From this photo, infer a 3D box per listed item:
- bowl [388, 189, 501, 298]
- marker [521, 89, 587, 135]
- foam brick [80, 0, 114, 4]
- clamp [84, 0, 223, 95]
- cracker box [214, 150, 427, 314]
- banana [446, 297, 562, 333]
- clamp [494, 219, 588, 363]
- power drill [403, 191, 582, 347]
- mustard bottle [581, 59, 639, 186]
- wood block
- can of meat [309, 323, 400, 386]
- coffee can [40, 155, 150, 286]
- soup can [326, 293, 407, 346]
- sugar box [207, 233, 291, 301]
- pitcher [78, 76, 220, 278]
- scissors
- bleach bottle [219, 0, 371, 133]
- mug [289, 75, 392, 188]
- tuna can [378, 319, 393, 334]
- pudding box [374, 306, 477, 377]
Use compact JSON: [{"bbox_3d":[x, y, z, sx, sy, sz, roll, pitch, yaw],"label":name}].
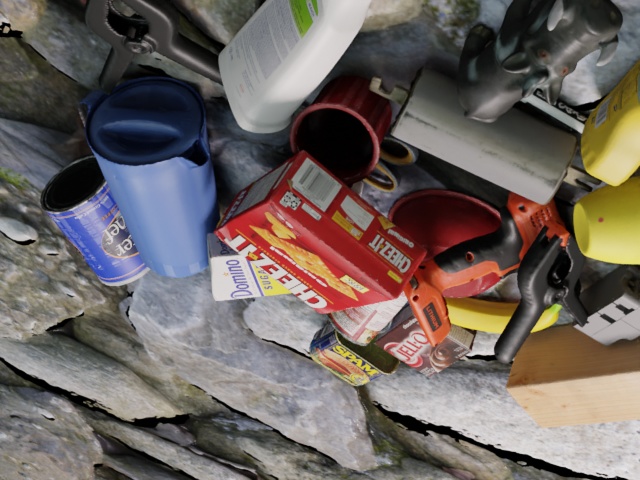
[{"bbox_3d":[0.146,0.017,1.218,0.162,0.055,0.162,16,144,12],"label":"bowl"},{"bbox_3d":[0.239,-0.117,1.025,0.121,0.020,0.020,30,144,-7],"label":"marker"},{"bbox_3d":[-0.213,-0.273,1.064,0.053,0.051,0.078,36,143,-16],"label":"foam brick"},{"bbox_3d":[-0.188,-0.206,1.086,0.165,0.036,0.210,-4,155,19],"label":"clamp"},{"bbox_3d":[-0.007,0.001,1.126,0.164,0.072,0.214,38,161,-11],"label":"cracker box"},{"bbox_3d":[0.204,0.083,1.284,0.198,0.037,0.069,1,132,30],"label":"banana"},{"bbox_3d":[0.246,0.049,1.116,0.039,0.120,0.171,44,140,36],"label":"clamp"},{"bbox_3d":[0.185,0.039,1.148,0.187,0.057,0.184,-29,130,2],"label":"power drill"},{"bbox_3d":[0.295,-0.133,0.907,0.058,0.096,0.192,28,144,-3],"label":"mustard bottle"},{"bbox_3d":[0.336,0.153,1.250,0.207,0.090,0.090,-16,128,42],"label":"wood block"},{"bbox_3d":[0.046,0.148,1.442,0.102,0.057,0.084,35,146,-13],"label":"can of meat"},{"bbox_3d":[-0.277,-0.024,1.371,0.103,0.102,0.140,-2,137,32],"label":"coffee can"},{"bbox_3d":[0.064,0.068,1.285,0.068,0.068,0.102,34,113,-13],"label":"soup can"},{"bbox_3d":[-0.045,0.025,1.284,0.176,0.048,0.093,-8,143,-8],"label":"sugar box"},{"bbox_3d":[-0.191,-0.069,1.255,0.145,0.149,0.243,-10,144,-3],"label":"pitcher"},{"bbox_3d":[0.025,-0.124,1.144,0.201,0.016,0.096,42,139,-22],"label":"scissors"},{"bbox_3d":[-0.006,-0.202,0.999,0.067,0.102,0.251,-8,162,-37],"label":"bleach bottle"},{"bbox_3d":[0.026,-0.106,1.091,0.093,0.081,0.117,5,125,17],"label":"mug"},{"bbox_3d":[0.056,0.081,1.369,0.086,0.033,0.086,16,143,12],"label":"tuna can"},{"bbox_3d":[0.136,0.126,1.374,0.090,0.039,0.114,31,144,-9],"label":"pudding box"}]
